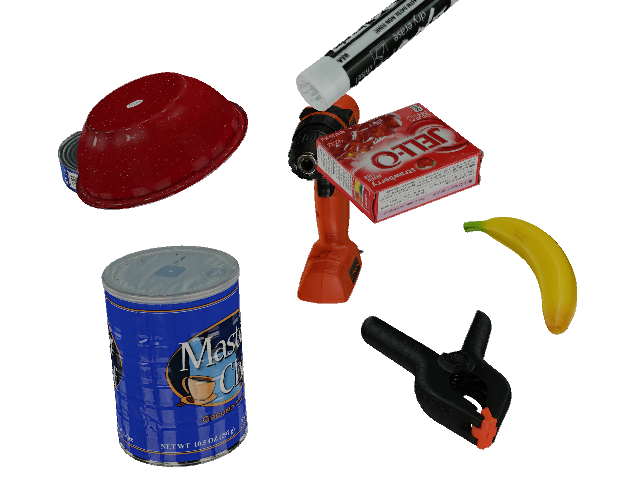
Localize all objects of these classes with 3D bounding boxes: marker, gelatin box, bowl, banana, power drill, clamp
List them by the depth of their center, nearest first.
[{"bbox_3d":[0.039,-0.099,0.471,0.121,0.020,0.020,-41,16,-19],"label":"marker"},{"bbox_3d":[0.052,-0.054,0.717,0.089,0.030,0.073,-21,43,-23],"label":"gelatin box"},{"bbox_3d":[0.119,0.109,0.904,0.120,0.039,0.172,-12,35,-18],"label":"clamp"},{"bbox_3d":[-0.146,-0.096,0.908,0.162,0.055,0.162,-16,34,11],"label":"bowl"},{"bbox_3d":[0.006,-0.037,1.035,0.057,0.188,0.184,5,23,11],"label":"power drill"},{"bbox_3d":[0.223,0.026,1.112,0.069,0.037,0.198,-31,38,-2],"label":"banana"}]

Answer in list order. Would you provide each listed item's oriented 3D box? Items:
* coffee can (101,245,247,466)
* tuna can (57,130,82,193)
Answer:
[{"bbox_3d":[-0.110,0.087,0.822,0.103,0.140,0.103,-1,20,0],"label":"coffee can"},{"bbox_3d":[-0.232,-0.083,1.130,0.086,0.034,0.086,0,39,0],"label":"tuna can"}]
